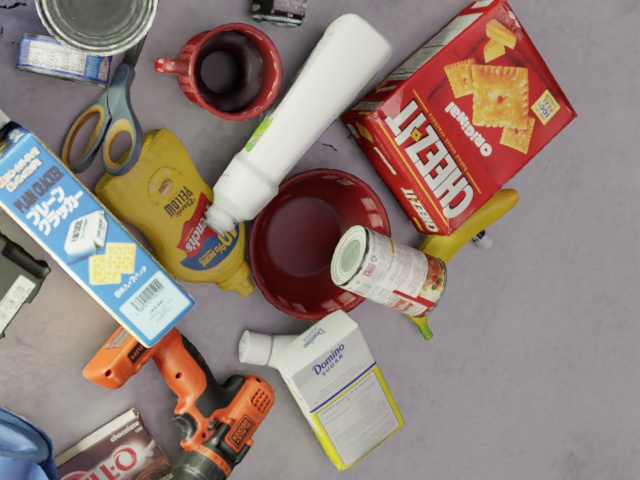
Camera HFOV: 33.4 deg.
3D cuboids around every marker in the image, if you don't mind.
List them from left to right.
[{"bbox_3d":[0.151,-0.032,1.208,0.121,0.020,0.020,41,84,-22],"label":"marker"}]

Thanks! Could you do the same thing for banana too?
[{"bbox_3d":[0.143,0.015,1.193,0.069,0.037,0.198,26,103,-26],"label":"banana"}]

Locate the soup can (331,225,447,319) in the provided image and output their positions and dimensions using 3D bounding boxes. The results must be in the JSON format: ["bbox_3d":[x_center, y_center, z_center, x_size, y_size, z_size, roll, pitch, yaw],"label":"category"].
[{"bbox_3d":[0.071,0.033,1.101,0.102,0.069,0.068,23,91,-24],"label":"soup can"}]

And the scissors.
[{"bbox_3d":[-0.179,-0.145,1.029,0.202,0.096,0.016,-58,151,-1],"label":"scissors"}]

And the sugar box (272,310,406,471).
[{"bbox_3d":[0.023,0.164,1.152,0.093,0.048,0.176,-35,128,-13],"label":"sugar box"}]

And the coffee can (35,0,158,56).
[{"bbox_3d":[-0.199,-0.232,0.954,0.102,0.140,0.103,-4,116,-9],"label":"coffee can"}]

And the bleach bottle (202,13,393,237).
[{"bbox_3d":[-0.031,-0.109,1.067,0.068,0.103,0.250,39,81,-10],"label":"bleach bottle"}]

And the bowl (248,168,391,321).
[{"bbox_3d":[-0.007,0.001,1.132,0.161,0.055,0.162,-4,101,-21],"label":"bowl"}]

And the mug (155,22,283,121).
[{"bbox_3d":[-0.105,-0.167,1.048,0.117,0.082,0.093,-1,100,-21],"label":"mug"}]

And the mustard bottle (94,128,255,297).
[{"bbox_3d":[-0.131,-0.014,1.078,0.096,0.058,0.191,-50,114,-23],"label":"mustard bottle"}]

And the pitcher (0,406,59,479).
[{"bbox_3d":[-0.369,0.273,1.012,0.144,0.149,0.243,22,95,-39],"label":"pitcher"}]

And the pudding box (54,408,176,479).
[{"bbox_3d":[-0.215,0.242,1.104,0.113,0.039,0.090,-33,109,-14],"label":"pudding box"}]

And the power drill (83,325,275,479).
[{"bbox_3d":[-0.149,0.171,1.082,0.187,0.057,0.184,50,55,-22],"label":"power drill"}]

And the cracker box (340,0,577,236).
[{"bbox_3d":[0.154,-0.133,1.149,0.213,0.072,0.164,-42,110,-16],"label":"cracker box"}]

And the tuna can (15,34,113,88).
[{"bbox_3d":[-0.238,-0.167,0.994,0.086,0.086,0.034,9,94,-23],"label":"tuna can"}]
